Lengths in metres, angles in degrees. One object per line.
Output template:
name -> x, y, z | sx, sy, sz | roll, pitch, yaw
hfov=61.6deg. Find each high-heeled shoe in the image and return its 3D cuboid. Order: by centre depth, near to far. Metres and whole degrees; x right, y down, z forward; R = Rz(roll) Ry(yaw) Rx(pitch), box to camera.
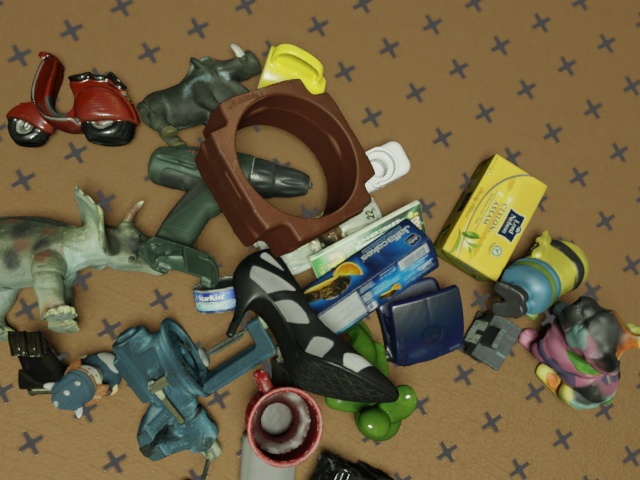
high-heeled shoe -> -0.004, 0.104, 0.682 | 0.249, 0.086, 0.145 | 24, 48, 3

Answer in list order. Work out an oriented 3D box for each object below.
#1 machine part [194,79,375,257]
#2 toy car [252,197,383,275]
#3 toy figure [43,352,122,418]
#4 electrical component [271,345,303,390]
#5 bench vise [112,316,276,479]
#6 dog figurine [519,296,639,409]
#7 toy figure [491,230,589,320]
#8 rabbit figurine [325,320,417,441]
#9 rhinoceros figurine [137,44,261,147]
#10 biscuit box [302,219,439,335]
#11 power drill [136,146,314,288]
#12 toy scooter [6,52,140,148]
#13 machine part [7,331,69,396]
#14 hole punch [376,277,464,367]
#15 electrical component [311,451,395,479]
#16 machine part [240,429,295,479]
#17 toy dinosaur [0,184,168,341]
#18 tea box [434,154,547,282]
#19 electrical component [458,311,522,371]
machine part -> -0.044, -0.094, 0.703 | 0.201, 0.087, 0.201 | -30, 88, -33
toy car -> -0.002, -0.002, 0.791 | 0.202, 0.056, 0.073 | -22, 89, -8
toy figure -> -0.299, 0.179, 0.693 | 0.064, 0.154, 0.057 | 15, 87, -4
electrical component -> -0.046, 0.195, 0.761 | 0.021, 0.063, 0.094 | -10, 106, -31
bench vise -> -0.154, 0.185, 0.730 | 0.241, 0.129, 0.223 | -32, 92, -4
dog figurine -> 0.379, 0.162, 0.739 | 0.108, 0.219, 0.191 | -31, 89, -5
toy figure -> 0.321, 0.059, 0.783 | 0.089, 0.082, 0.180 | 43, 47, 21
rabbit figurine -> 0.069, 0.208, 0.748 | 0.121, 0.159, 0.170 | -36, 105, -18
rhinoceros figurine -> -0.170, -0.211, 0.787 | 0.190, 0.073, 0.112 | -30, 78, -6
biscuit box -> 0.065, 0.056, 0.750 | 0.203, 0.063, 0.059 | -34, 130, -4
power drill -> -0.140, -0.042, 0.738 | 0.232, 0.086, 0.207 | 16, 61, 1
toy scooter -> -0.349, -0.202, 0.762 | 0.184, 0.075, 0.135 | -1, 84, -2
machine part -> -0.366, 0.167, 0.707 | 0.084, 0.138, 0.039 | 2, 49, -3
hole punch -> 0.150, 0.121, 0.783 | 0.142, 0.092, 0.115 | -16, 91, -12
electrical component -> 0.032, 0.376, 0.743 | 0.115, 0.058, 0.134 | 27, 81, -28
machine part -> -0.075, 0.350, 0.743 | 0.079, 0.079, 0.243 | 5, 86, -6
toy dinosaur -> -0.412, 0.032, 0.719 | 0.405, 0.131, 0.192 | -5, 69, 1
tea box -> 0.255, -0.031, 0.816 | 0.098, 0.068, 0.169 | 30, 82, -3
electrical component -> 0.250, 0.144, 0.775 | 0.048, 0.119, 0.075 | 32, 80, -3
